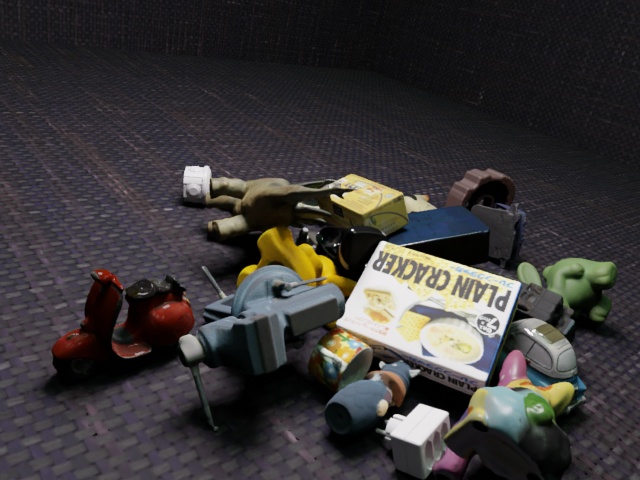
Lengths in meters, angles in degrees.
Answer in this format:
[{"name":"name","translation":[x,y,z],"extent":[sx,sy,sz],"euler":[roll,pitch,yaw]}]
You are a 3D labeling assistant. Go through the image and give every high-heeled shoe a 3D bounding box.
[{"name":"high-heeled shoe","translation":[0.033,-0.007,0.890],"extent":[0.145,0.086,0.248],"euler":[40,-9,21]}]

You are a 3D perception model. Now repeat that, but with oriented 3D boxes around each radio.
[{"name":"radio","translation":[0.192,0.002,1.025],"extent":[0.230,0.073,0.131],"euler":[-9,27,-6]}]

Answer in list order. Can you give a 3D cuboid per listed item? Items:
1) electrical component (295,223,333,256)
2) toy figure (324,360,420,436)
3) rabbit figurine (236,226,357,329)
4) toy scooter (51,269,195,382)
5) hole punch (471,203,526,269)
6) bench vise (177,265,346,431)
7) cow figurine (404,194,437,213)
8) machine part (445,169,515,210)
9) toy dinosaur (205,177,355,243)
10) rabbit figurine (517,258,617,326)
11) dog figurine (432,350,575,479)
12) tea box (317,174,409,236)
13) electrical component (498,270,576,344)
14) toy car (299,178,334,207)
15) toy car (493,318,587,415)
[{"name":"electrical component","translation":[-0.001,-0.003,1.045],"extent":[0.102,0.045,0.078],"euler":[0,27,-25]},{"name":"toy figure","translation":[0.067,0.191,0.665],"extent":[0.064,0.057,0.154],"euler":[36,28,30]},{"name":"rabbit figurine","translation":[-0.016,0.057,0.845],"extent":[0.163,0.121,0.173],"euler":[28,10,24]},{"name":"toy scooter","translation":[-0.229,0.086,0.650],"extent":[0.075,0.135,0.184],"euler":[29,29,34]},{"name":"hole punch","translation":[0.397,-0.019,1.176],"extent":[0.092,0.142,0.116],"euler":[-4,18,-40]},{"name":"bench vise","translation":[-0.095,0.106,0.695],"extent":[0.224,0.128,0.241],"euler":[-29,18,-29]},{"name":"cow figurine","translation":[0.228,-0.039,1.183],"extent":[0.127,0.085,0.195],"euler":[4,28,-31]},{"name":"machine part","translation":[0.366,-0.080,1.239],"extent":[0.179,0.179,0.056],"euler":[-3,26,-30]},{"name":"toy dinosaur","translation":[-0.087,-0.059,0.905],"extent":[0.199,0.105,0.472],"euler":[-7,4,-17]},{"name":"rabbit figurine","translation":[0.428,0.097,0.967],"extent":[0.170,0.121,0.159],"euler":[-29,43,-35]},{"name":"dog figurine","translation":[0.225,0.193,0.600],"extent":[0.109,0.191,0.219],"euler":[30,43,23]},{"name":"tea box","translation":[0.077,-0.062,1.022],"extent":[0.098,0.068,0.170],"euler":[-27,31,-19]},{"name":"electrical component","translation":[0.340,0.120,0.863],"extent":[0.134,0.114,0.058],"euler":[28,71,40]},{"name":"toy car","translation":[0.006,-0.092,1.221],"extent":[0.074,0.056,0.202],"euler":[13,28,14]},{"name":"toy car","translation":[0.305,0.168,0.770],"extent":[0.109,0.102,0.162],"euler":[-8,31,-35]}]
